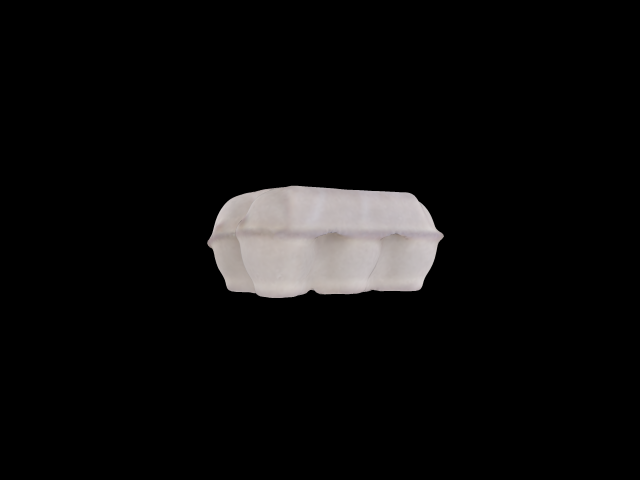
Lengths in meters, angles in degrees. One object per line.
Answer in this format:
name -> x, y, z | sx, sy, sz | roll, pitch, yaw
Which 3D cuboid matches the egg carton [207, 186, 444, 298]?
egg carton -> 0.004, 0.001, 0.400 | 0.151, 0.069, 0.107 | 0, 0, -32
